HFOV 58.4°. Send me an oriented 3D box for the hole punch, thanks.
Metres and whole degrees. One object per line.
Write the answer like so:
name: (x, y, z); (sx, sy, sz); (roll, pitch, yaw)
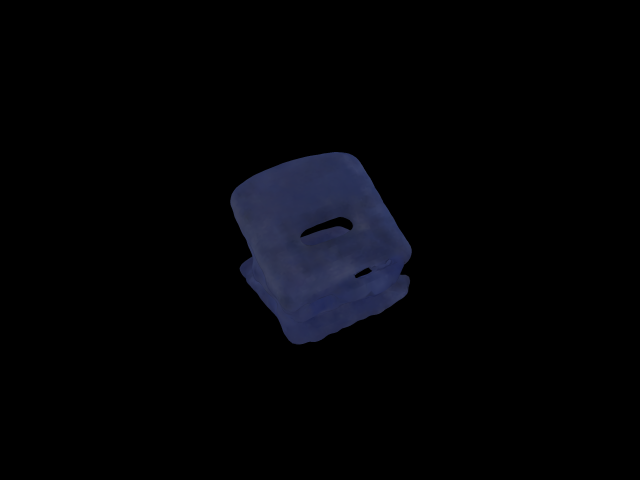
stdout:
hole punch: (0.004, 0.001, 0.400); (0.109, 0.091, 0.100); (-22, 45, -23)
